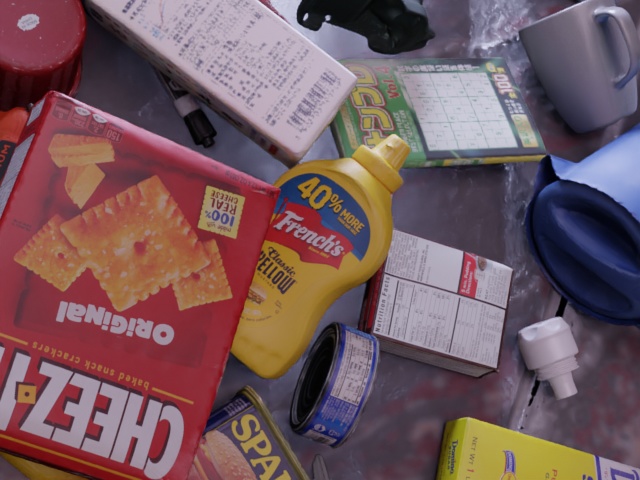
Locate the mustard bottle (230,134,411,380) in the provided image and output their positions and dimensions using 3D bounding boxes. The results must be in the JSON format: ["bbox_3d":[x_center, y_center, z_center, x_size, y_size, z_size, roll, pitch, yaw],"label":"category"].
[{"bbox_3d":[-0.005,0.001,0.762,0.096,0.058,0.191,42,90,15],"label":"mustard bottle"}]

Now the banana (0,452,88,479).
[{"bbox_3d":[-0.212,0.087,0.718,0.069,0.037,0.198,-17,82,-21],"label":"banana"}]

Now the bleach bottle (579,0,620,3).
[{"bbox_3d":[0.256,-0.344,0.983,0.102,0.068,0.250,19,68,-16],"label":"bleach bottle"}]

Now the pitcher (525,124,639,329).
[{"bbox_3d":[0.301,-0.036,0.883,0.242,0.145,0.149,-34,130,-27],"label":"pitcher"}]

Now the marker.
[{"bbox_3d":[-0.114,-0.124,0.818,0.020,0.020,0.121,-28,86,-23],"label":"marker"}]

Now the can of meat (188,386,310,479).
[{"bbox_3d":[-0.061,0.167,0.739,0.083,0.057,0.102,-30,86,-21],"label":"can of meat"}]

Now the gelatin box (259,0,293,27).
[{"bbox_3d":[-0.061,-0.157,0.839,0.073,0.030,0.089,-41,91,-23],"label":"gelatin box"}]

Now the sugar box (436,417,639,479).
[{"bbox_3d":[0.174,0.204,0.816,0.176,0.048,0.093,17,71,-13],"label":"sugar box"}]

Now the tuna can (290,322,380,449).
[{"bbox_3d":[0.010,0.103,0.764,0.033,0.086,0.086,23,70,-11],"label":"tuna can"}]

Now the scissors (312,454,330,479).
[{"bbox_3d":[-0.001,0.262,0.753,0.096,0.016,0.202,-26,68,-1],"label":"scissors"}]

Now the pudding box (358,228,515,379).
[{"bbox_3d":[0.090,0.050,0.832,0.113,0.039,0.090,17,72,-12],"label":"pudding box"}]

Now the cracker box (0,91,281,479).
[{"bbox_3d":[-0.135,0.037,0.667,0.164,0.072,0.213,24,72,-22],"label":"cracker box"}]

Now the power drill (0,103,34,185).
[{"bbox_3d":[-0.290,-0.053,0.705,0.187,0.057,0.184,22,71,-3],"label":"power drill"}]

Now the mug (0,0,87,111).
[{"bbox_3d":[-0.220,-0.146,0.753,0.117,0.082,0.093,28,69,-10],"label":"mug"}]
